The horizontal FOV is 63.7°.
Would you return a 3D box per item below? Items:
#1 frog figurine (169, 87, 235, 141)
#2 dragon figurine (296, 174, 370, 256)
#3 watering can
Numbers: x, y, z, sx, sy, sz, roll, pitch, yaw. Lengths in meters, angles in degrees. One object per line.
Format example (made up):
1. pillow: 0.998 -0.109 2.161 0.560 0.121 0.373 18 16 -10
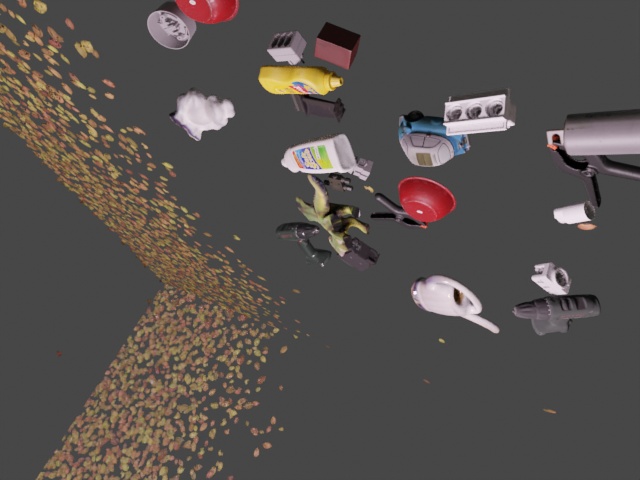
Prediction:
1. frog figurine: -0.314 -0.364 1.425 0.158 0.135 0.125 -27 30 17
2. dragon figurine: 0.005 -0.082 1.627 0.244 0.124 0.403 13 -31 46
3. watering can: 0.448 0.216 1.731 0.224 0.106 0.342 0 -36 48
